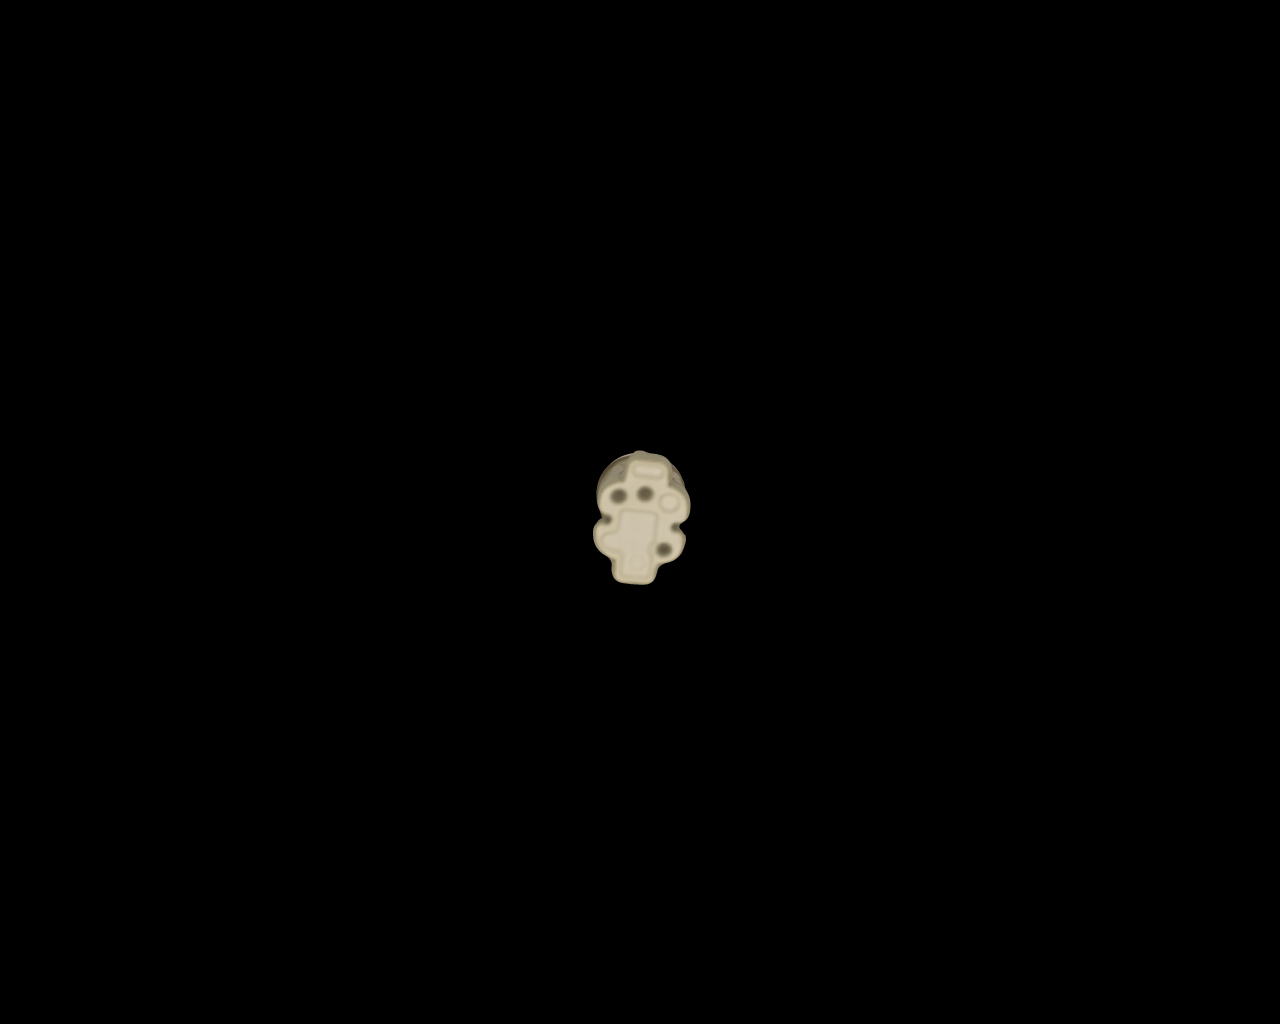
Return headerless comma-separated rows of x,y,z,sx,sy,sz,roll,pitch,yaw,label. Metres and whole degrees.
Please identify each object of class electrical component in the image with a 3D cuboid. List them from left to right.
0.001,-0.003,0.650,0.058,0.078,0.057,7,20,-2,electrical component
